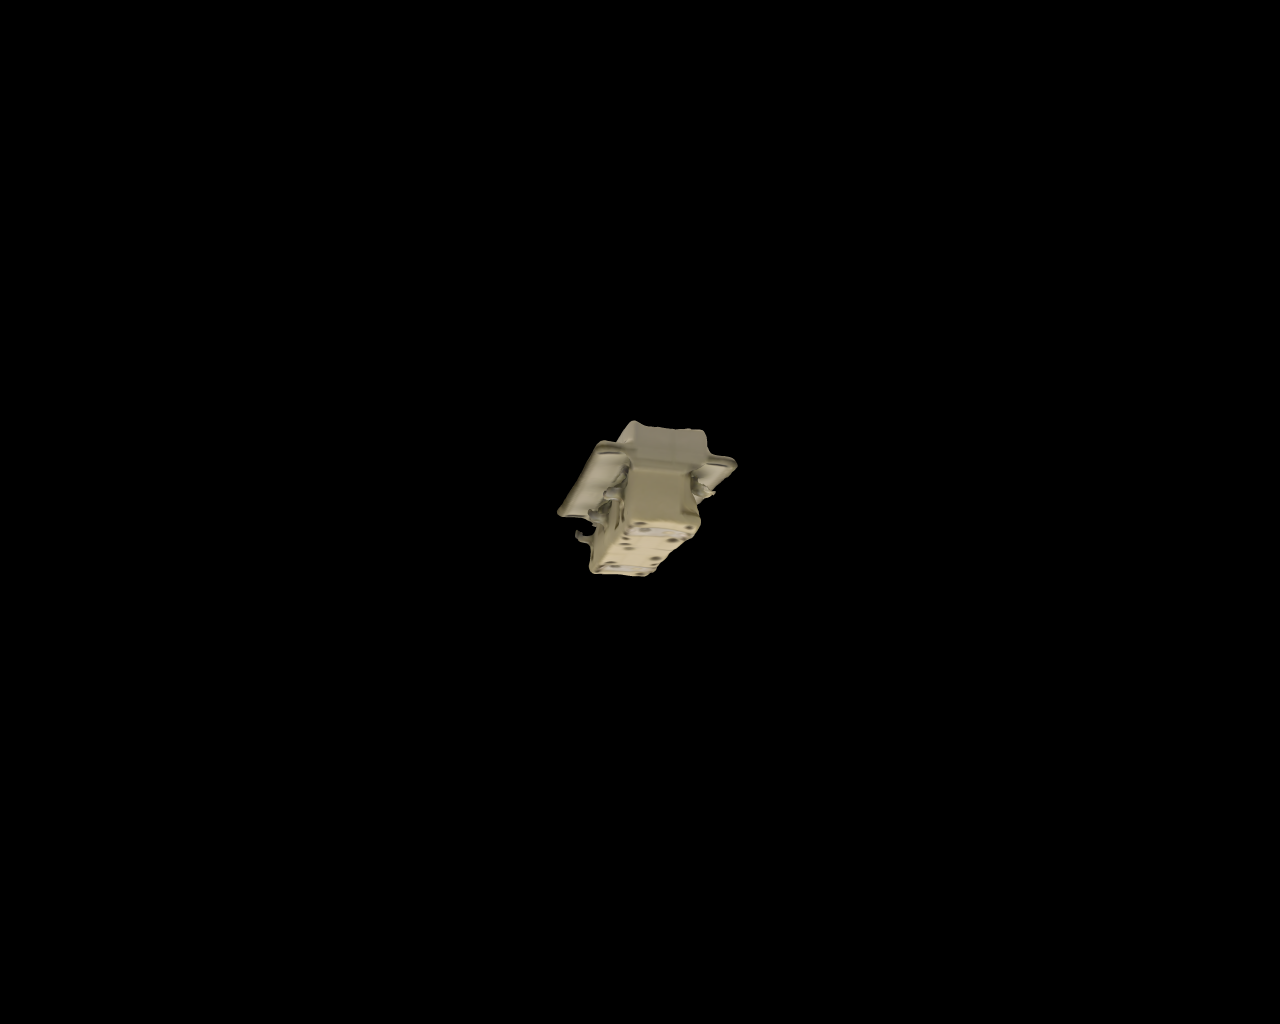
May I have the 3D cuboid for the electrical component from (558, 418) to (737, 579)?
[{"bbox_3d":[0.001,-0.003,0.650,0.079,0.063,0.121,5,-19,-15],"label":"electrical component"}]
